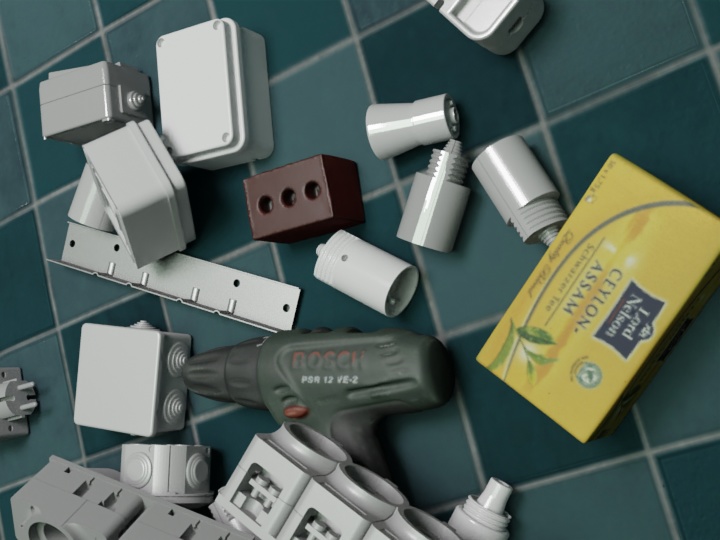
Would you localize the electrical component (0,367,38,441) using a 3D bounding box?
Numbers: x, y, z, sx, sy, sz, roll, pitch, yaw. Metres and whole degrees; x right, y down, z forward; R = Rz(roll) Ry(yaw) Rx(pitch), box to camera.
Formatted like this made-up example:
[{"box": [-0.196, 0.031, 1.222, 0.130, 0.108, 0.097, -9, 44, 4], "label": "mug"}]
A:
[{"box": [-0.331, 0.123, 1.006, 0.077, 0.047, 0.065, -16, 79, 28], "label": "electrical component"}]

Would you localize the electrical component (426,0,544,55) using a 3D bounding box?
[{"box": [0.085, -0.205, 0.788, 0.095, 0.059, 0.053, 48, 109, 23], "label": "electrical component"}]

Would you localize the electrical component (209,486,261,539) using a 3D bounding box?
[{"box": [-0.093, 0.212, 0.868, 0.043, 0.043, 0.081, -38, 69, 22], "label": "electrical component"}]

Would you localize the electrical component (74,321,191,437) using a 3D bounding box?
[{"box": [-0.195, 0.093, 0.931, 0.100, 0.048, 0.099, 4, 88, 29], "label": "electrical component"}]

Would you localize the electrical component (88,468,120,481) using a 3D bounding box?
[{"box": [-0.239, 0.219, 0.938, 0.099, 0.064, 0.099, -2, 85, 29], "label": "electrical component"}]

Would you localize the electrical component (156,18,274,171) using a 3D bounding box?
[{"box": [-0.123, -0.146, 0.902, 0.078, 0.057, 0.113, -9, 82, 29], "label": "electrical component"}]

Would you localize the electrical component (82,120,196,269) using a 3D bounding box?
[{"box": [-0.181, -0.062, 0.895, 0.057, 0.113, 0.078, -27, 69, -15], "label": "electrical component"}]

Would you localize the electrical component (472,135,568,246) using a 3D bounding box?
[{"box": [0.119, -0.051, 0.767, 0.043, 0.043, 0.081, -38, 70, 22], "label": "electrical component"}]

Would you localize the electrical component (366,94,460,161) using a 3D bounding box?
[{"box": [0.043, -0.111, 0.817, 0.065, 0.044, 0.044, -10, 82, 24], "label": "electrical component"}]

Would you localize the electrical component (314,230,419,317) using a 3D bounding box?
[{"box": [0.000, 0.000, 0.831, 0.081, 0.043, 0.043, 27, 100, 28], "label": "electrical component"}]

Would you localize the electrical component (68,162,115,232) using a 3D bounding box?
[{"box": [-0.228, -0.080, 0.965, 0.043, 0.043, 0.081, 26, 99, 28], "label": "electrical component"}]

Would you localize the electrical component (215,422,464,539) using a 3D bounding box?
[{"box": [-0.006, 0.168, 0.715, 0.150, 0.089, 0.061, 33, 96, 25], "label": "electrical component"}]

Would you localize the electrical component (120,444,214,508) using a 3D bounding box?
[{"box": [-0.161, 0.170, 0.890, 0.080, 0.080, 0.051, -4, 79, 29], "label": "electrical component"}]

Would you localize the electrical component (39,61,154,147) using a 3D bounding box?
[{"box": [-0.231, -0.151, 0.961, 0.096, 0.062, 0.061, -11, 81, 28], "label": "electrical component"}]

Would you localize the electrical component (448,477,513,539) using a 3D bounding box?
[{"box": [0.088, 0.179, 0.769, 0.048, 0.048, 0.062, 28, 93, 28], "label": "electrical component"}]

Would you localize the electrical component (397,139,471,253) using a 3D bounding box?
[{"box": [0.060, -0.057, 0.801, 0.043, 0.043, 0.081, 20, 97, 29], "label": "electrical component"}]

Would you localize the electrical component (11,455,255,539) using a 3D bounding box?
[{"box": [-0.179, 0.232, 0.838, 0.186, 0.060, 0.105, 17, 124, 19], "label": "electrical component"}]
